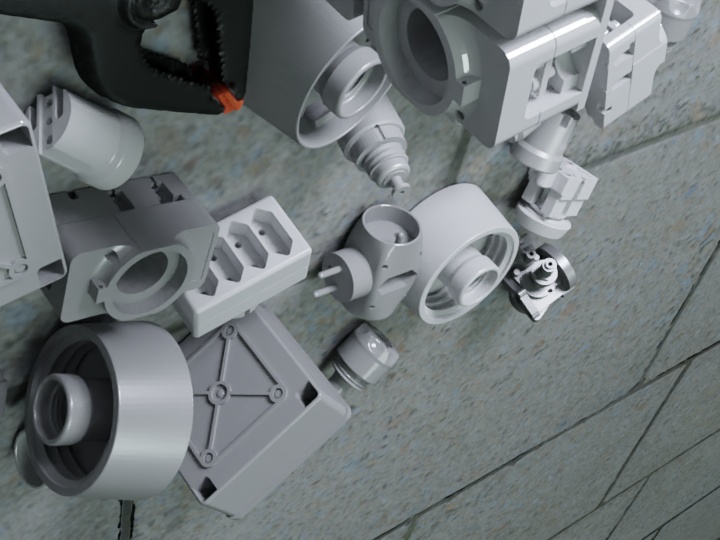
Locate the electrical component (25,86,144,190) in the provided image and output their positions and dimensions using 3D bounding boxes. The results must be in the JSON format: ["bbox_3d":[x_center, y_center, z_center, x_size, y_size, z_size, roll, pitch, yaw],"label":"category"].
[{"bbox_3d":[-0.135,-0.065,0.524,0.040,0.040,0.046,-49,145,11],"label":"electrical component"}]

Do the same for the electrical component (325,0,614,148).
[{"bbox_3d":[0.018,-0.148,0.446,0.060,0.186,0.105,-28,148,-24],"label":"electrical component"}]

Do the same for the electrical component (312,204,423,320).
[{"bbox_3d":[0.000,0.000,0.766,0.079,0.043,0.077,-20,144,-34],"label":"electrical component"}]

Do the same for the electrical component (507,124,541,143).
[{"bbox_3d":[0.115,-0.121,0.744,0.055,0.045,0.045,-39,151,-5],"label":"electrical component"}]

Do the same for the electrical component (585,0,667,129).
[{"bbox_3d":[0.181,-0.156,0.770,0.056,0.050,0.089,-35,150,-12],"label":"electrical component"}]

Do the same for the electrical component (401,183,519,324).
[{"bbox_3d":[0.074,-0.006,0.830,0.108,0.060,0.108,-30,149,-21],"label":"electrical component"}]

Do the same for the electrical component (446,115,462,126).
[{"bbox_3d":[0.085,-0.134,0.678,0.078,0.058,0.057,-34,153,-15],"label":"electrical component"}]

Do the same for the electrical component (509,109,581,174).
[{"bbox_3d":[0.140,-0.101,0.806,0.040,0.040,0.046,-5,128,-47],"label":"electrical component"}]

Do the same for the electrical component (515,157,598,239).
[{"bbox_3d":[0.157,-0.059,0.877,0.066,0.048,0.055,-5,127,-47],"label":"electrical component"}]

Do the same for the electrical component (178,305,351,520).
[{"bbox_3d":[-0.081,0.090,0.723,0.109,0.108,0.056,-43,148,1],"label":"electrical component"}]

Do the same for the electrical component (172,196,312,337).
[{"bbox_3d":[-0.080,0.006,0.677,0.083,0.047,0.075,-29,161,-22],"label":"electrical component"}]

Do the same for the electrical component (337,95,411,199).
[{"bbox_3d":[0.009,-0.077,0.647,0.040,0.078,0.040,-22,155,-11],"label":"electrical component"}]

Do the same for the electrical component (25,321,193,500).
[{"bbox_3d":[-0.155,0.082,0.629,0.060,0.108,0.108,8,124,-47],"label":"electrical component"}]

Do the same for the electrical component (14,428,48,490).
[{"bbox_3d":[-0.193,0.117,0.695,0.046,0.040,0.040,-10,138,-51],"label":"electrical component"}]

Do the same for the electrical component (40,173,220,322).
[{"bbox_3d":[-0.128,-0.011,0.586,0.089,0.055,0.050,-16,141,-39],"label":"electrical component"}]

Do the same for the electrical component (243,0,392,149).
[{"bbox_3d":[-0.021,-0.118,0.590,0.099,0.064,0.099,-43,163,-16],"label":"electrical component"}]

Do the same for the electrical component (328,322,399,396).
[{"bbox_3d":[-0.002,0.077,0.866,0.062,0.043,0.043,-46,151,10],"label":"electrical component"}]

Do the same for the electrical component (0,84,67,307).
[{"bbox_3d":[-0.198,-0.025,0.483,0.109,0.056,0.108,-28,148,-24],"label":"electrical component"}]

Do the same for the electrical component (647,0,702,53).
[{"bbox_3d":[0.221,-0.180,0.793,0.043,0.043,0.062,-20,144,-35],"label":"electrical component"}]
